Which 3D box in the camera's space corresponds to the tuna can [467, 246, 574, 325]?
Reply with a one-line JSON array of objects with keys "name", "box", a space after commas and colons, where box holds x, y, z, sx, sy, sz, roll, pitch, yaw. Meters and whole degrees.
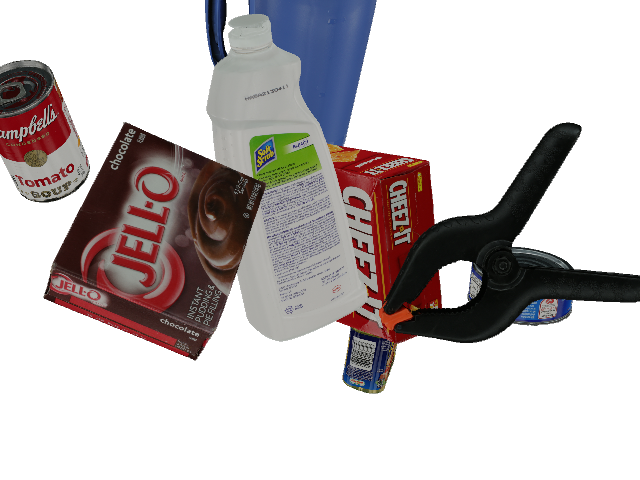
[{"name": "tuna can", "box": [0.165, 0.036, 0.876, 0.086, 0.034, 0.086, 2, 22, -1]}]

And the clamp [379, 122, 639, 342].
[{"name": "clamp", "box": [0.121, 0.020, 0.667, 0.171, 0.120, 0.039, -36, -5, 5]}]

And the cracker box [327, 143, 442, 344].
[{"name": "cracker box", "box": [0.017, -0.006, 1.045, 0.072, 0.164, 0.214, -21, 23, -33]}]

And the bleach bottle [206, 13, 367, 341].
[{"name": "bleach bottle", "box": [-0.028, -0.050, 0.818, 0.102, 0.251, 0.068, -24, 32, -26]}]

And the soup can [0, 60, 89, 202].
[{"name": "soup can", "box": [-0.240, -0.090, 0.893, 0.068, 0.068, 0.102, 0, -42, 11]}]

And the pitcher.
[{"name": "pitcher", "box": [-0.025, -0.195, 1.101, 0.149, 0.243, 0.144, 30, 50, 19]}]

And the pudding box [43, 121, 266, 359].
[{"name": "pudding box", "box": [-0.089, -0.001, 0.588, 0.090, 0.113, 0.039, 24, -42, -9]}]

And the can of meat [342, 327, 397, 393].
[{"name": "can of meat", "box": [0.063, 0.120, 1.265, 0.057, 0.084, 0.102, 13, 26, 10]}]
